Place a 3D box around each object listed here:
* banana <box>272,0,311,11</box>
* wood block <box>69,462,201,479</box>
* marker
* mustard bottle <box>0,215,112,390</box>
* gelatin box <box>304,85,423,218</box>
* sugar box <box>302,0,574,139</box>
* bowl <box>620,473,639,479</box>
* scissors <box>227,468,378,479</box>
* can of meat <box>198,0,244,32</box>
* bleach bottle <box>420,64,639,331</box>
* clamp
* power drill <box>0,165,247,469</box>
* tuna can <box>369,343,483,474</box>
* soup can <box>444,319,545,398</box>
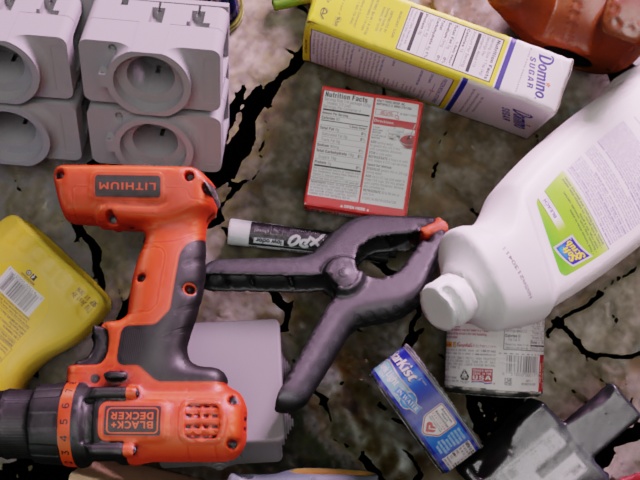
[{"bbox_3d":[0.026,-0.252,0.774,0.069,0.037,0.198,19,85,0],"label":"banana"},{"bbox_3d":[-0.067,0.214,0.703,0.206,0.091,0.090,14,86,0],"label":"wood block"},{"bbox_3d":[-0.005,0.001,0.759,0.121,0.020,0.020,7,85,0],"label":"marker"},{"bbox_3d":[-0.240,0.082,0.730,0.096,0.058,0.191,42,86,6],"label":"mustard bottle"},{"bbox_3d":[0.031,-0.060,0.760,0.073,0.030,0.089,9,85,2],"label":"gelatin box"},{"bbox_3d":[0.076,-0.125,0.735,0.176,0.093,0.048,18,85,0],"label":"sugar box"},{"bbox_3d":[0.202,0.235,0.703,0.161,0.055,0.162,6,77,-28],"label":"bowl"},{"bbox_3d":[-0.031,0.159,0.673,0.201,0.096,0.016,7,87,-39],"label":"scissors"},{"bbox_3d":[-0.086,-0.204,0.745,0.057,0.084,0.102,-5,84,-1],"label":"can of meat"},{"bbox_3d":[0.154,-0.022,0.685,0.250,0.068,0.102,-31,88,-31],"label":"bleach bottle"},{"bbox_3d":[0.006,0.026,0.719,0.171,0.039,0.120,-35,71,-20],"label":"clamp"},{"bbox_3d":[-0.135,0.048,0.672,0.184,0.057,0.187,1,77,1],"label":"power drill"},{"bbox_3d":[0.070,0.114,0.716,0.034,0.086,0.086,-36,86,-2],"label":"tuna can"},{"bbox_3d":[0.120,0.055,0.730,0.068,0.068,0.102,3,85,0],"label":"soup can"}]
